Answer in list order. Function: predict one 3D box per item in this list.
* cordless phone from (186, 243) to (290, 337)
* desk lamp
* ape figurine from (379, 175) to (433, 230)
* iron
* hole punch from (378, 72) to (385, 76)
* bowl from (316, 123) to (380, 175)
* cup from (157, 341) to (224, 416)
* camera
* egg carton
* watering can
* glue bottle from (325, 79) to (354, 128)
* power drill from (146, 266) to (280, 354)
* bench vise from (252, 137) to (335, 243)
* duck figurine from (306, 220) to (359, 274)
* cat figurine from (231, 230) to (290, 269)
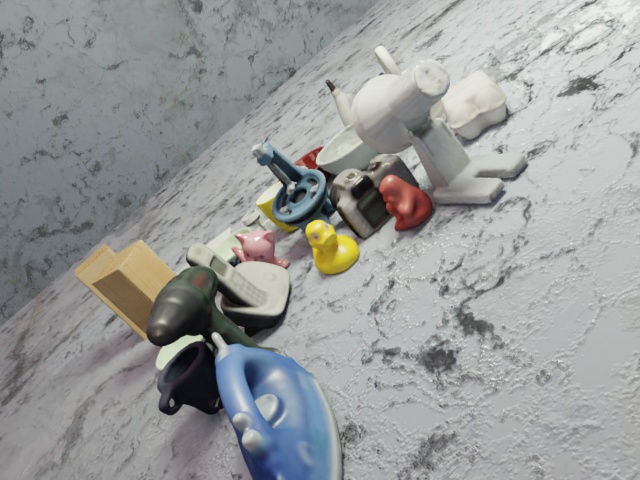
[{"bbox_3d":[-0.137,0.055,0.956,0.094,0.185,0.147,-32,23,18],"label":"cordless phone"},{"bbox_3d":[0.166,-0.165,0.859,0.118,0.214,0.202,-47,23,-18],"label":"desk lamp"},{"bbox_3d":[0.126,-0.062,0.888,0.076,0.092,0.078,-33,23,16],"label":"ape figurine"},{"bbox_3d":[-0.061,0.196,0.625,0.118,0.142,0.257,-40,22,-2],"label":"iron"},{"bbox_3d":[0.141,-0.347,1.412,0.101,0.091,0.108,-32,23,19],"label":"hole punch"},{"bbox_3d":[0.077,-0.190,1.236,0.167,0.075,0.167,-33,23,16],"label":"bowl"},{"bbox_3d":[-0.177,0.218,0.828,0.091,0.095,0.118,-25,26,32],"label":"cup"},{"bbox_3d":[0.075,-0.091,1.013,0.143,0.101,0.136,-44,22,-10],"label":"camera"},{"bbox_3d":[0.276,-0.244,1.030,0.107,0.069,0.150,-32,23,18],"label":"egg carton"},{"bbox_3d":[0.161,-0.297,1.145,0.173,0.194,0.100,-43,22,-7],"label":"watering can"},{"bbox_3d":[0.067,-0.304,1.338,0.037,0.173,0.078,-19,30,40],"label":"glue bottle"},{"bbox_3d":[-0.144,0.131,0.790,0.075,0.209,0.229,-37,22,7],"label":"power drill"},{"bbox_3d":[-0.059,-0.105,1.094,0.121,0.220,0.207,-40,22,-1],"label":"bench vise"},{"bbox_3d":[0.009,0.003,0.957,0.077,0.086,0.104,-45,23,-13],"label":"duck figurine"},{"bbox_3d":[-0.122,0.024,1.082,0.127,0.118,0.067,-10,37,51],"label":"cat figurine"}]
